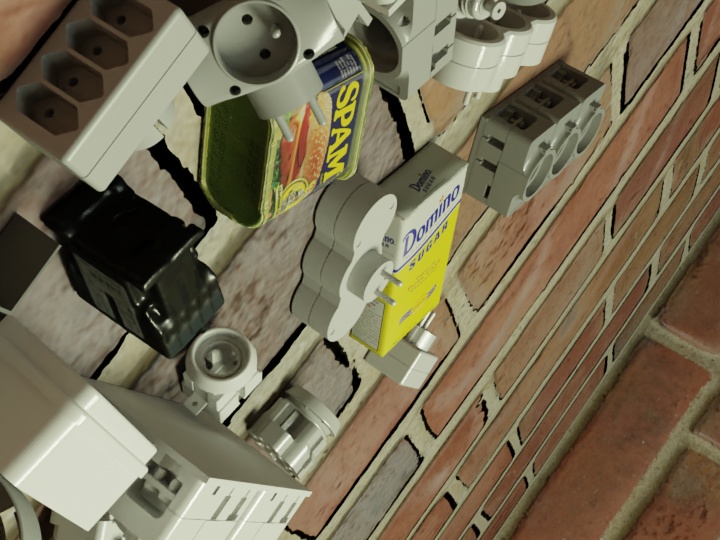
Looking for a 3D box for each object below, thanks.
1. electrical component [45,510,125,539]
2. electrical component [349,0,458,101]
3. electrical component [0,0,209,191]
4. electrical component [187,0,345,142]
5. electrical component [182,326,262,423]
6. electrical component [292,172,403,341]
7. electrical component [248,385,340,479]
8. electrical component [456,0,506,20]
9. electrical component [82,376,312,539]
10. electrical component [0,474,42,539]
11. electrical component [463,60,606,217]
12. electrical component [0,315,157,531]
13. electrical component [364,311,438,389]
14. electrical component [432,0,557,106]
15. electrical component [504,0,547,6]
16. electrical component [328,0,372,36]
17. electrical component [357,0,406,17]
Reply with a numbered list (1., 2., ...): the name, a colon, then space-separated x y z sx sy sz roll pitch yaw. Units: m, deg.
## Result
1. electrical component: -0.177 0.184 0.696 0.042 0.081 0.063 18 81 -69
2. electrical component: 0.024 -0.157 0.672 0.056 0.050 0.089 -44 156 -26
3. electrical component: -0.109 -0.079 0.495 0.083 0.047 0.075 -55 160 -7
4. electrical component: -0.043 -0.102 0.536 0.077 0.044 0.079 -25 115 6
5. electrical component: -0.096 0.070 0.744 0.066 0.048 0.055 -47 165 -25
6. electrical component: 0.000 0.000 0.814 0.052 0.074 0.138 -33 149 -47
7. electrical component: -0.054 0.136 0.915 0.057 0.058 0.078 -48 158 -15
8. electrical component: 0.062 -0.182 0.694 0.040 0.078 0.040 -29 140 -28
9. electrical component: -0.117 0.136 0.705 0.060 0.105 0.186 -56 159 -3
10. electrical component: -0.208 0.136 0.521 0.099 0.099 0.064 -52 165 -14
11. electrical component: 0.170 -0.125 1.029 0.150 0.062 0.089 -38 152 -40
12. electrical component: -0.163 0.081 0.564 0.057 0.078 0.113 -48 158 -15
13. electrical component: 0.052 0.073 1.071 0.076 0.047 0.066 -58 159 2
14. electrical component: 0.097 -0.161 0.827 0.138 0.052 0.073 -32 148 -48
15. electrical component: 0.123 -0.228 0.789 0.055 0.055 0.047 -47 161 -26
16. electrical component: -0.016 -0.168 0.581 0.063 0.042 0.081 -59 160 0
17. electrical component: 0.027 -0.221 0.510 0.186 0.105 0.060 -49 158 -21
